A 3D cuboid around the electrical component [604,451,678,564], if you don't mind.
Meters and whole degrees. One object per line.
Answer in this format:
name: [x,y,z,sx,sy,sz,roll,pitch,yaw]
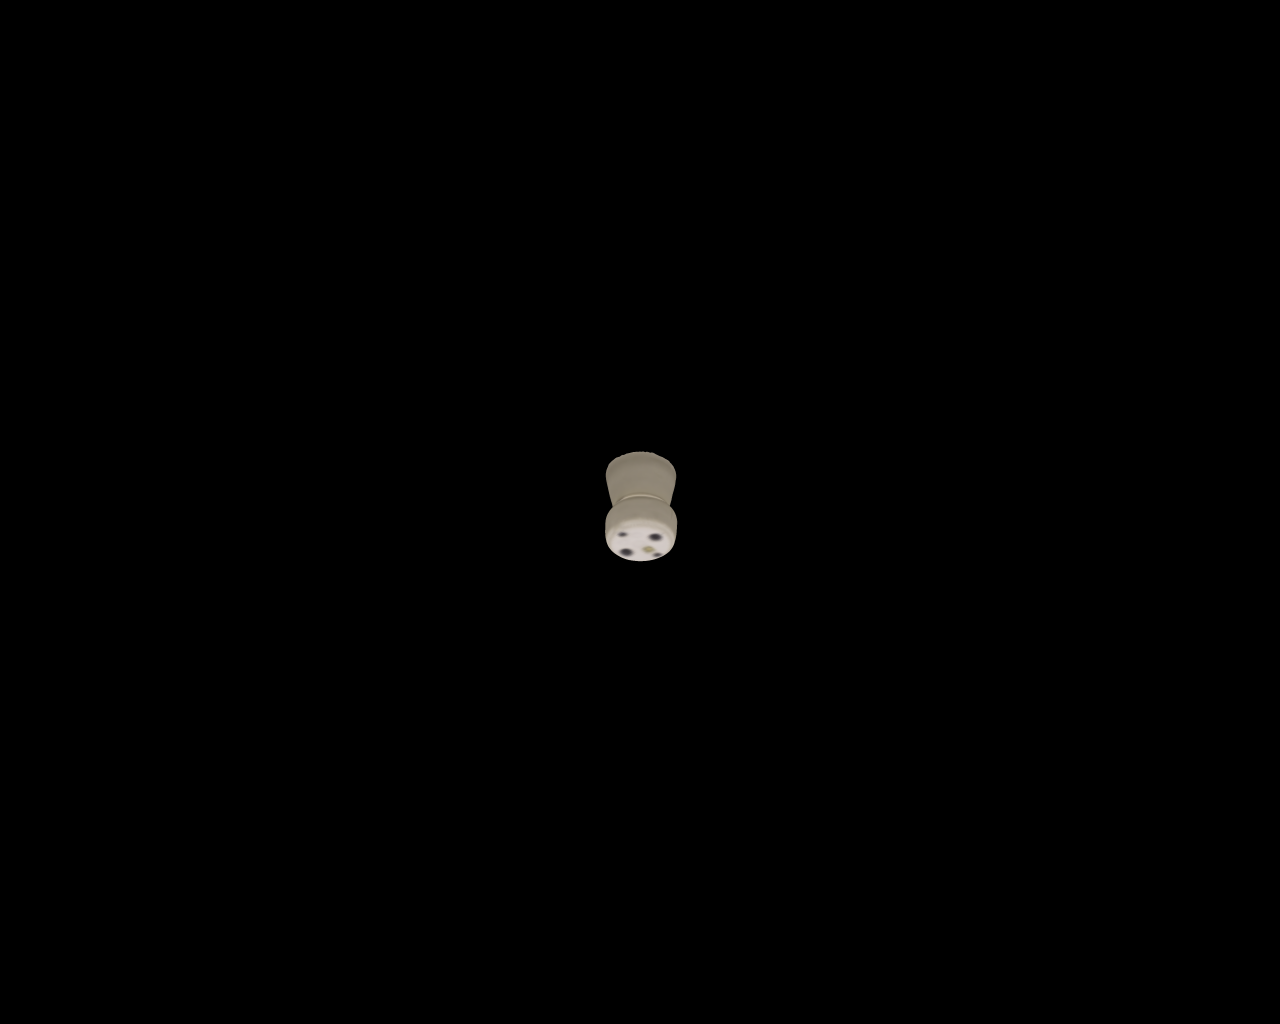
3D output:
electrical component: [0.001,-0.003,0.650,0.045,0.055,0.044,0,-37,0]
